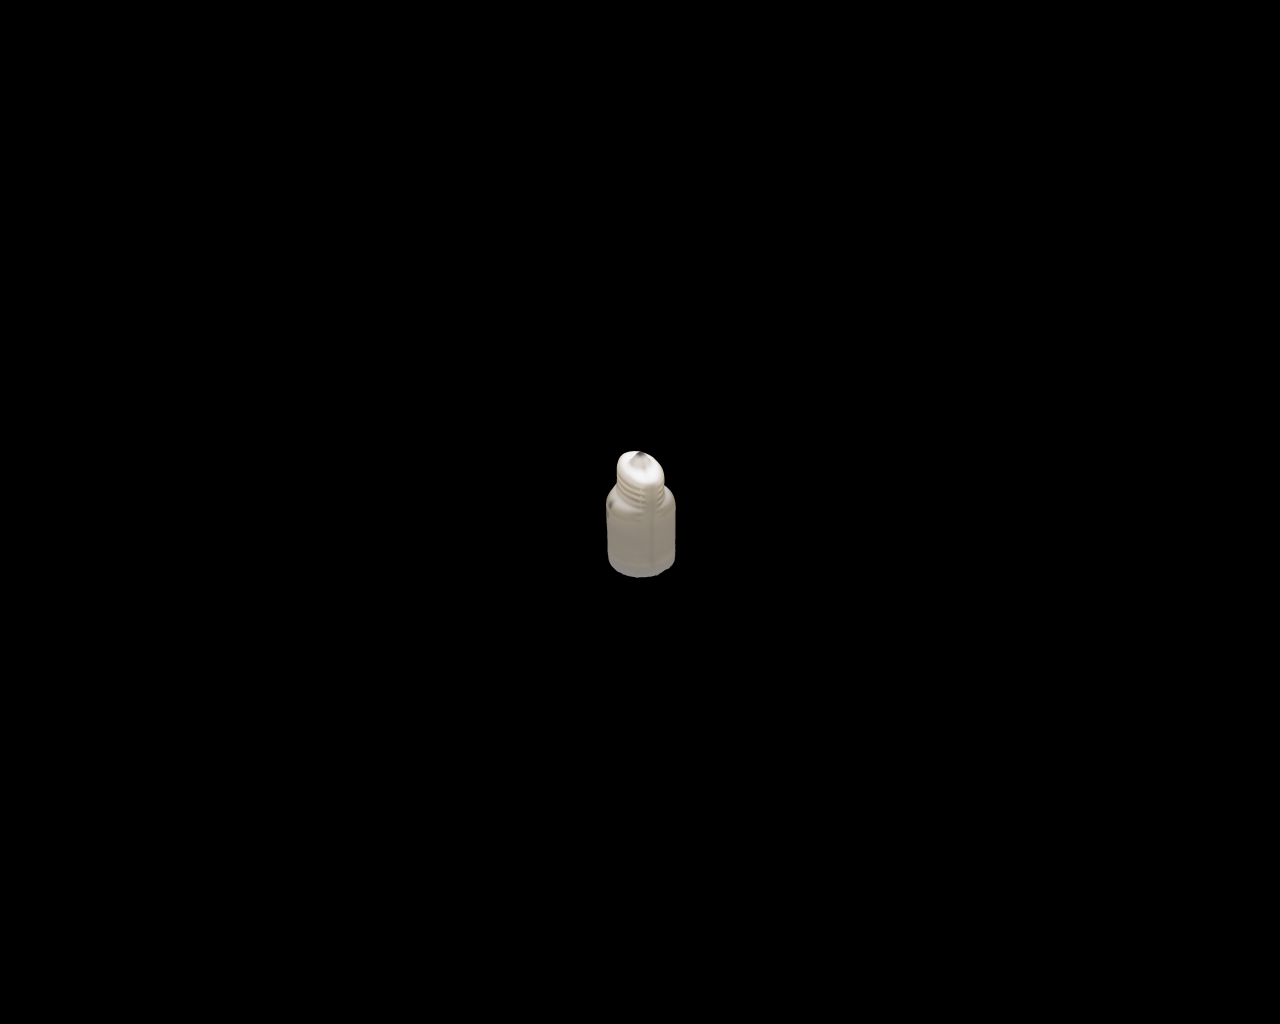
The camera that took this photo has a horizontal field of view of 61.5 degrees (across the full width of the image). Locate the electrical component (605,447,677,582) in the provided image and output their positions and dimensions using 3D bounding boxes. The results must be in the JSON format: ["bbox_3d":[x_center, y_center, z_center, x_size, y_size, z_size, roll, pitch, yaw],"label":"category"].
[{"bbox_3d":[0.001,-0.003,0.650,0.043,0.080,0.043,0,34,0],"label":"electrical component"}]
